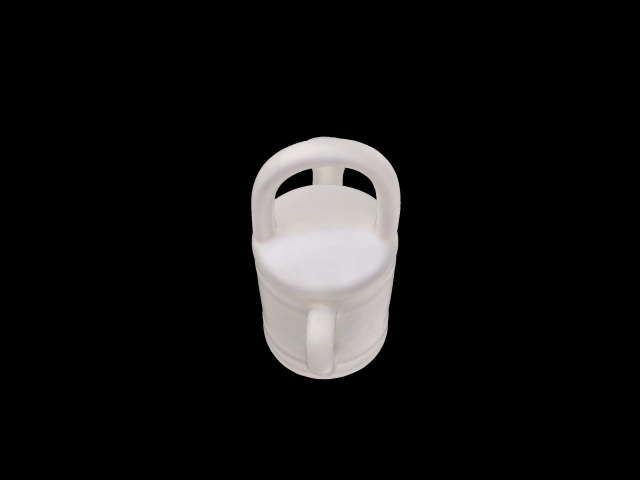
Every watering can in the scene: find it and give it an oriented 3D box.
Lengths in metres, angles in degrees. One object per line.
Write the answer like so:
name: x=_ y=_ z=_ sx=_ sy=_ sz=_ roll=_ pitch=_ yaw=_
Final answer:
watering can: x=0.001 y=0.001 z=0.400 sx=0.101 sy=0.194 sz=0.172 roll=-16 pitch=51 yaw=-13
